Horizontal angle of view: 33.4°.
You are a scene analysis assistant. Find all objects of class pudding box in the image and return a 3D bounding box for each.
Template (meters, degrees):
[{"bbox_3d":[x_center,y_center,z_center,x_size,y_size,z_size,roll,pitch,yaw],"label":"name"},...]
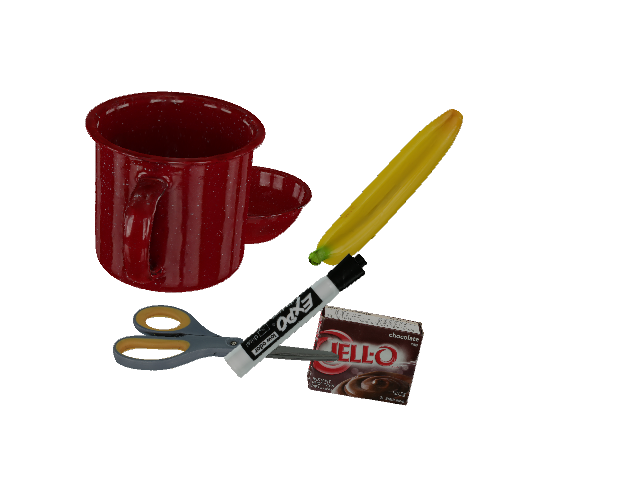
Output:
[{"bbox_3d":[0.048,0.125,1.162,0.113,0.090,0.039,9,24,-4],"label":"pudding box"}]

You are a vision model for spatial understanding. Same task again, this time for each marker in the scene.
[{"bbox_3d":[-0.016,0.051,0.753,0.121,0.020,0.020,-40,3,-4],"label":"marker"}]

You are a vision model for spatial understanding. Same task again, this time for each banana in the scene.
[{"bbox_3d":[0.061,-0.041,0.990,0.037,0.197,0.070,43,-9,-4],"label":"banana"}]

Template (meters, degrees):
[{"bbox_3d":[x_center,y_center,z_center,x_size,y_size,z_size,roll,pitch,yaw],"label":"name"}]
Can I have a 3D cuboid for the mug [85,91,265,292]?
[{"bbox_3d":[-0.080,-0.020,0.562,0.093,0.081,0.117,8,28,2],"label":"mug"}]

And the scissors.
[{"bbox_3d":[-0.090,0.088,0.989,0.201,0.016,0.096,-3,33,-11],"label":"scissors"}]

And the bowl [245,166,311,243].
[{"bbox_3d":[-0.093,-0.039,1.317,0.162,0.055,0.162,4,25,-2],"label":"bowl"}]
